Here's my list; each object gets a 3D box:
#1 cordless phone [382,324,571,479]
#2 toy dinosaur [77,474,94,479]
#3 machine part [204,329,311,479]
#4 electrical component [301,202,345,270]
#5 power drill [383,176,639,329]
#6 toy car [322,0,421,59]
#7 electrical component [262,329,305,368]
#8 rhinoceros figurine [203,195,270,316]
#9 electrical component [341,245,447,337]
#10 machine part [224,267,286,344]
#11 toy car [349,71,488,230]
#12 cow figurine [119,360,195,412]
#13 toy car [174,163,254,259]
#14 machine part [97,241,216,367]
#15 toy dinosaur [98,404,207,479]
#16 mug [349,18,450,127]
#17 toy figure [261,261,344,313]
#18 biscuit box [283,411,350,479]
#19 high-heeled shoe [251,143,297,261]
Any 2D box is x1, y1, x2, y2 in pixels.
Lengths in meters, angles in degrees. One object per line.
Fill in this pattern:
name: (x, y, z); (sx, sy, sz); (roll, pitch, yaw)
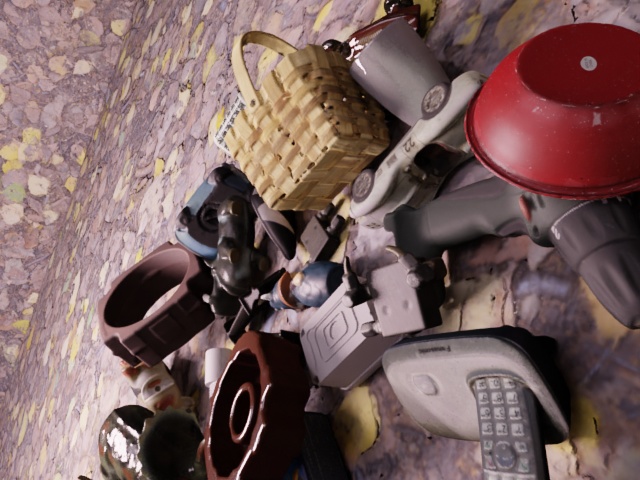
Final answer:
cordless phone: (0.123, 0.165, 0.420); (0.147, 0.088, 0.184); (-21, 63, 49)
toy dinosaur: (-0.245, 0.535, 0.653); (0.105, 0.198, 0.471); (-28, 59, 42)
machine part: (-0.072, 0.193, 0.594); (0.179, 0.056, 0.179); (-45, 34, 42)
electrical component: (-0.001, -0.002, 0.719); (0.094, 0.021, 0.063); (-59, 36, 20)
power drill: (0.152, -0.007, 0.458); (0.207, 0.086, 0.232); (-38, 47, 46)
toy car: (0.054, -0.259, 0.733); (0.202, 0.053, 0.089); (-14, 61, 53)
electrical component: (-0.070, 0.161, 0.718); (0.119, 0.047, 0.075); (-21, 58, 49)
rhinoceros figurine: (-0.138, 0.023, 0.837); (0.112, 0.073, 0.190); (0, 84, 48)
electrical component: (0.062, 0.045, 0.463); (0.102, 0.045, 0.078); (-15, 81, 48)
machine part: (-0.099, 0.097, 0.775); (0.138, 0.039, 0.084); (-54, -4, 39)
toy car: (0.108, -0.082, 0.555); (0.201, 0.073, 0.056); (-50, 39, 28)
cow figurine: (-0.285, 0.258, 0.930); (0.127, 0.085, 0.195); (62, 158, -9)
toy car: (-0.177, -0.052, 0.921); (0.161, 0.109, 0.103); (-61, 17, 1)
machine part: (-0.272, 0.105, 0.923); (0.201, 0.087, 0.202); (-37, 36, -5)
toy dinosaur: (-0.253, 0.303, 0.777); (0.405, 0.131, 0.192); (5, 108, 43)
mug: (0.100, -0.175, 0.595); (0.081, 0.109, 0.107); (-41, 88, 28)
toy figure: (-0.016, 0.062, 0.677); (0.058, 0.064, 0.154); (-47, 16, -32)
biscuit box: (0.000, 0.277, 0.556); (0.059, 0.063, 0.203); (-53, 38, 27)
high-heeled shoe: (-0.032, -0.101, 0.790); (0.145, 0.086, 0.249); (-26, 67, 12)
